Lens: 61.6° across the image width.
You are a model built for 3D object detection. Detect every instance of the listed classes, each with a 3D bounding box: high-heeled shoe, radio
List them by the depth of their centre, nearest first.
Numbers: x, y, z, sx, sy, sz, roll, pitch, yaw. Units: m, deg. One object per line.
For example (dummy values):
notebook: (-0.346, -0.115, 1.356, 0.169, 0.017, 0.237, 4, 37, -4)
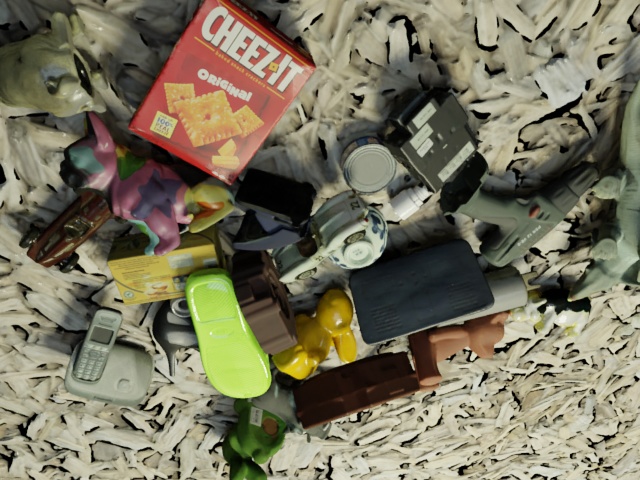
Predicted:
radio: (0.169, 0.090, 0.932, 0.230, 0.073, 0.131, -18, 79, 3)
high-heeled shoe: (-0.181, 0.175, 0.990, 0.249, 0.086, 0.145, -1, 99, -25)

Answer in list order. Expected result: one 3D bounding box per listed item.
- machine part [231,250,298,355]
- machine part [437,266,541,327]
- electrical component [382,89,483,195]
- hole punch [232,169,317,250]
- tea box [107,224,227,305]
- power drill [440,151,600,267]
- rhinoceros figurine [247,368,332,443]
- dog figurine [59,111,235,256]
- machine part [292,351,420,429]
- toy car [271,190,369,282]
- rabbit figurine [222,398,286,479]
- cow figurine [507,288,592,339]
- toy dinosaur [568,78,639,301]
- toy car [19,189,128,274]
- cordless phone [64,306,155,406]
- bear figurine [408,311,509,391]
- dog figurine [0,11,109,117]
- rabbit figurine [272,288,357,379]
machine part: (-0.088, 0.096, 0.878, 0.056, 0.179, 0.179, -21, 124, 2)
machine part: (0.288, 0.105, 0.994, 0.243, 0.079, 0.079, -15, 124, 0)
electrical component: (0.162, -0.154, 0.795, 0.115, 0.058, 0.134, -46, 121, -4)
hole punch: (-0.071, -0.037, 0.818, 0.116, 0.142, 0.092, 15, 119, -2)
tea box: (-0.244, 0.039, 0.875, 0.170, 0.068, 0.098, -7, 124, -2)
power drill: (0.317, -0.072, 0.888, 0.207, 0.086, 0.232, 20, 120, -28)
rhinoceros figurine: (-0.056, 0.330, 1.073, 0.190, 0.112, 0.073, 37, 111, -19)
dog figurine: (-0.248, -0.092, 0.763, 0.191, 0.109, 0.219, -36, 108, -19)
machine part: (0.066, 0.279, 1.008, 0.201, 0.087, 0.201, -2, 154, -41)
toy car: (-0.002, -0.003, 0.857, 0.056, 0.073, 0.202, 9, 141, -46)
rabbit figurine: (-0.143, 0.428, 1.117, 0.121, 0.159, 0.170, 17, 135, -29)
cow figurine: (0.446, 0.128, 1.039, 0.167, 0.068, 0.098, 13, 115, -20)
toy dinosaur: (0.517, -0.066, 0.886, 0.131, 0.192, 0.404, 11, 112, 24)
toy car: (-0.377, -0.020, 0.827, 0.202, 0.053, 0.089, -38, 124, 15)
cordless phone: (-0.360, 0.200, 0.960, 0.146, 0.089, 0.184, 20, 114, -20)
bear figurine: (0.274, 0.208, 1.037, 0.196, 0.132, 0.120, -9, 155, 2)
dog figurine: (-0.373, -0.189, 0.647, 0.191, 0.172, 0.121, -17, 114, -6)
rabbit figurine: (0.002, 0.170, 0.978, 0.173, 0.122, 0.162, -49, 121, 1)
